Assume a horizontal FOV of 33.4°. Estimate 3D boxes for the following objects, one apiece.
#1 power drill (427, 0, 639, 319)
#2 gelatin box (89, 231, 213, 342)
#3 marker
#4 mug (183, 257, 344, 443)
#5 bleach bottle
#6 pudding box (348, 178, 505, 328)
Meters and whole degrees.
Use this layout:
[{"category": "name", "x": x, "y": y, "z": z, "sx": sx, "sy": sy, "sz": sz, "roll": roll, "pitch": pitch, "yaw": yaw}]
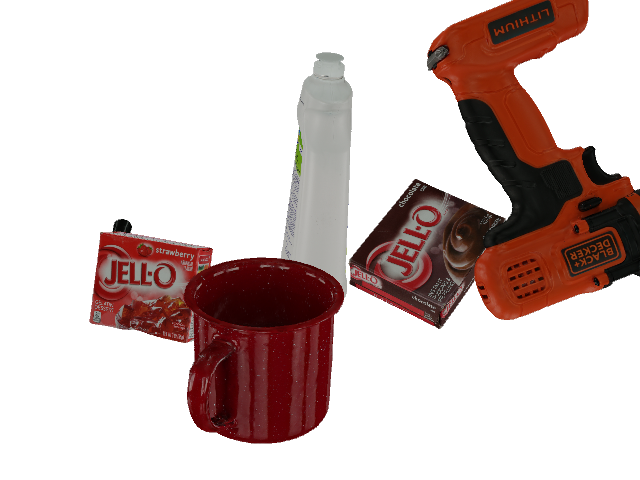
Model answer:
[{"category": "power drill", "x": 0.160, "y": -0.063, "z": 0.663, "sx": 0.184, "sy": 0.187, "sz": 0.057, "roll": -21, "pitch": -2, "yaw": -6}, {"category": "gelatin box", "x": -0.132, "y": 0.035, "z": 0.826, "sx": 0.089, "sy": 0.073, "sz": 0.030, "roll": 10, "pitch": 5, "yaw": 20}, {"category": "marker", "x": -0.207, "y": 0.019, "z": 1.066, "sx": 0.020, "sy": 0.020, "sz": 0.121, "roll": 0, "pitch": 39, "yaw": 3}, {"category": "mug", "x": -0.039, "y": 0.070, "z": 0.625, "sx": 0.093, "sy": 0.081, "sz": 0.117, "roll": 13, "pitch": 27, "yaw": 23}, {"category": "bleach bottle", "x": 0.001, "y": -0.067, "z": 1.108, "sx": 0.068, "sy": 0.251, "sz": 0.102, "roll": 0, "pitch": 28, "yaw": -11}, {"category": "pudding box", "x": 0.090, "y": 0.009, "z": 0.899, "sx": 0.090, "sy": 0.039, "sz": 0.113, "roll": 26, "pitch": 54, "yaw": 21}]
